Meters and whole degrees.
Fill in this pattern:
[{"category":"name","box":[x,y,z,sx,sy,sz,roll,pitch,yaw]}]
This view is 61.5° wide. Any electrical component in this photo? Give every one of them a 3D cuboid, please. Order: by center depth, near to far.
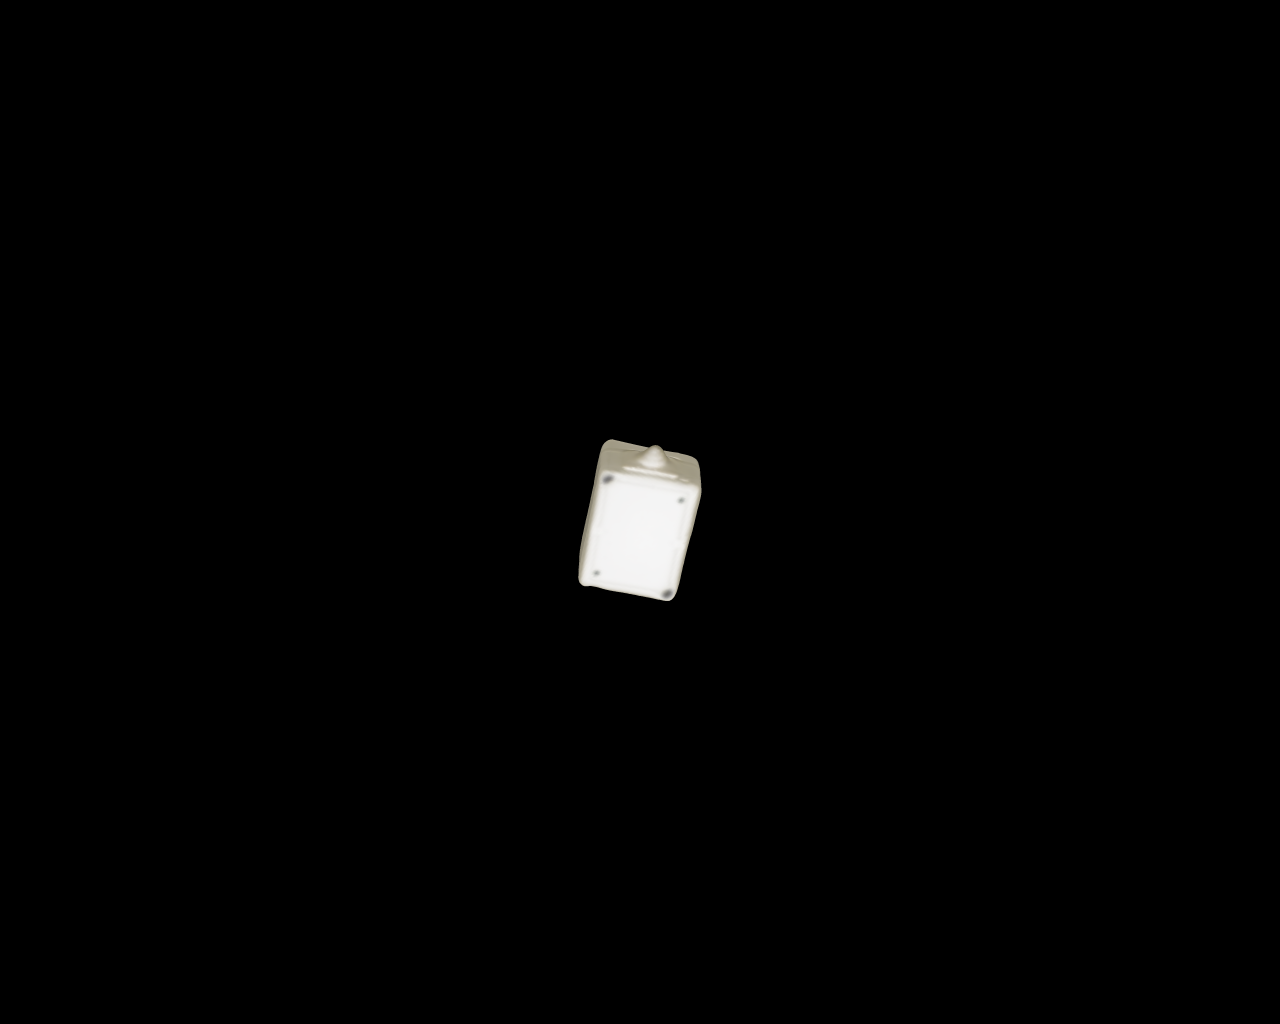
[{"category":"electrical component","box":[0.001,-0.003,0.650,0.062,0.096,0.061,11,24,-5]}]
